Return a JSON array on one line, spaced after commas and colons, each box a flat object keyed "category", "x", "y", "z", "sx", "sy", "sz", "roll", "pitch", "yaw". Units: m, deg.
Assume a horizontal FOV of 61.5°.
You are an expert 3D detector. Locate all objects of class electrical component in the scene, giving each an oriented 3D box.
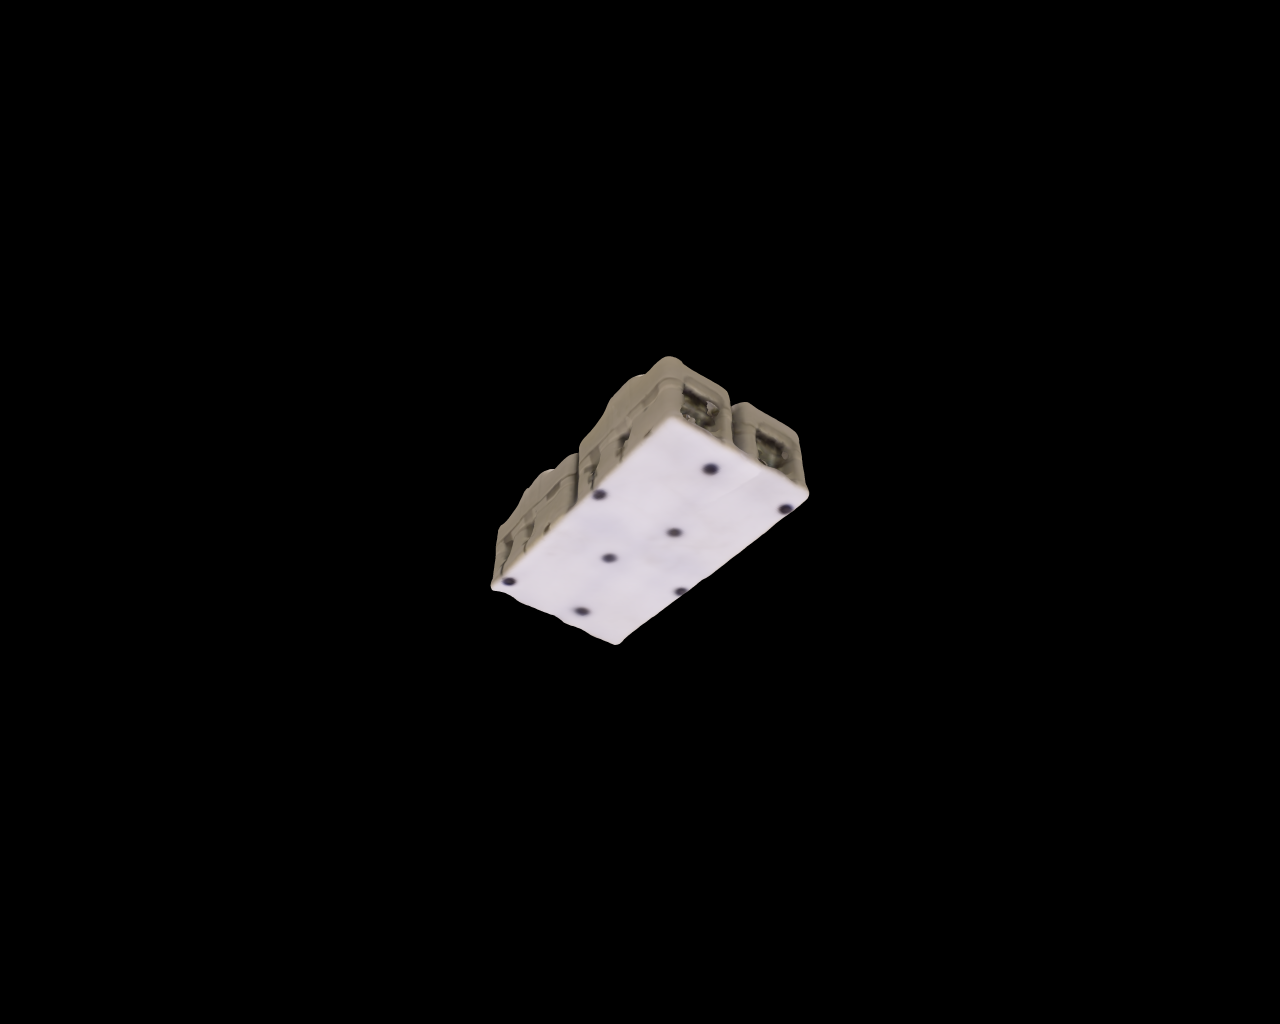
[{"category": "electrical component", "x": 0.001, "y": -0.003, "z": 0.650, "sx": 0.105, "sy": 0.060, "sz": 0.186, "roll": 27, "pitch": -49, "yaw": -26}]
